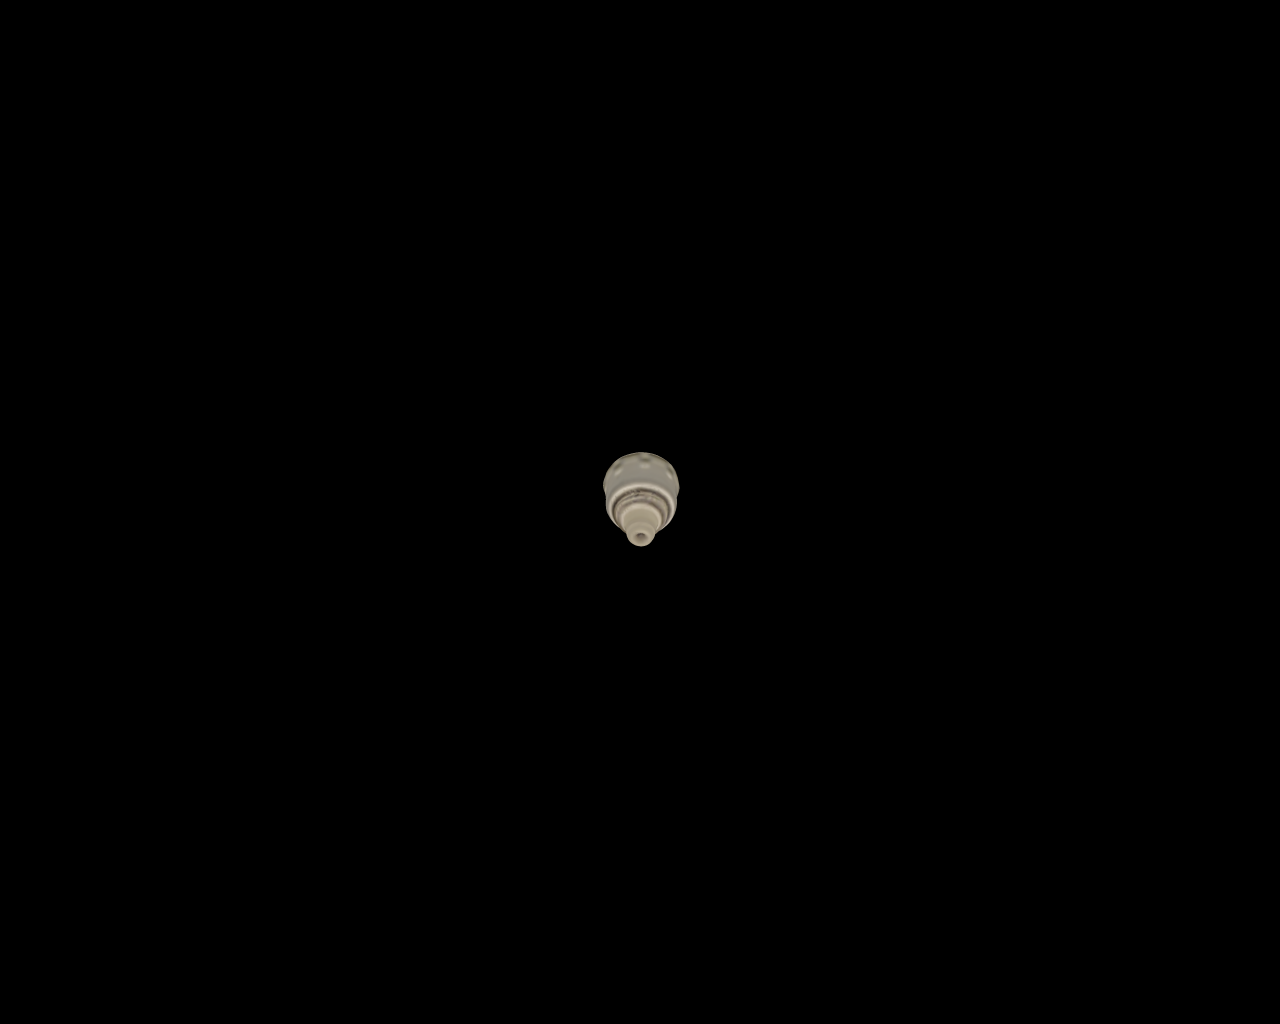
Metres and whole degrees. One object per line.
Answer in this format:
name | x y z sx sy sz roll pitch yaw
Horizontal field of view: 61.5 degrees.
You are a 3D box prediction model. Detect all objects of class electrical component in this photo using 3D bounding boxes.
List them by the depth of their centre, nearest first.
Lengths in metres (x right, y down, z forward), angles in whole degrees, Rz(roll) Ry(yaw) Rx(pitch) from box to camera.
electrical component | 0.001 -0.003 0.650 0.048 0.048 0.062 0 38 0
